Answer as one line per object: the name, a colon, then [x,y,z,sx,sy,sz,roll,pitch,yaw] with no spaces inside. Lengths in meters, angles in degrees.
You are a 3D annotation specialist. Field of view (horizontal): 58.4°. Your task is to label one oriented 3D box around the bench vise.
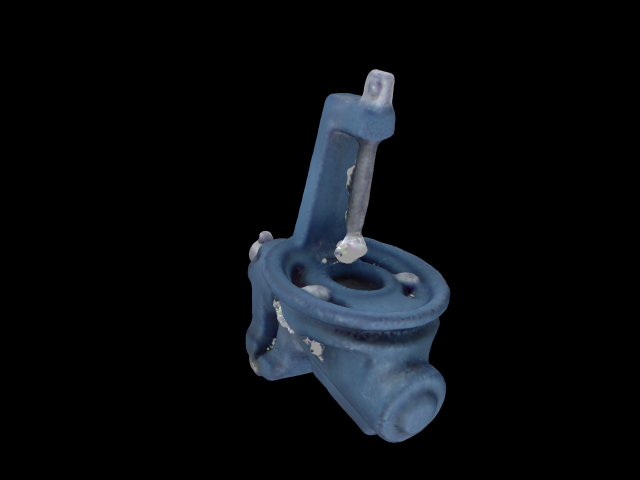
bench vise: [-0.004,0.003,0.391,0.206,0.220,0.122,8,12,40]
